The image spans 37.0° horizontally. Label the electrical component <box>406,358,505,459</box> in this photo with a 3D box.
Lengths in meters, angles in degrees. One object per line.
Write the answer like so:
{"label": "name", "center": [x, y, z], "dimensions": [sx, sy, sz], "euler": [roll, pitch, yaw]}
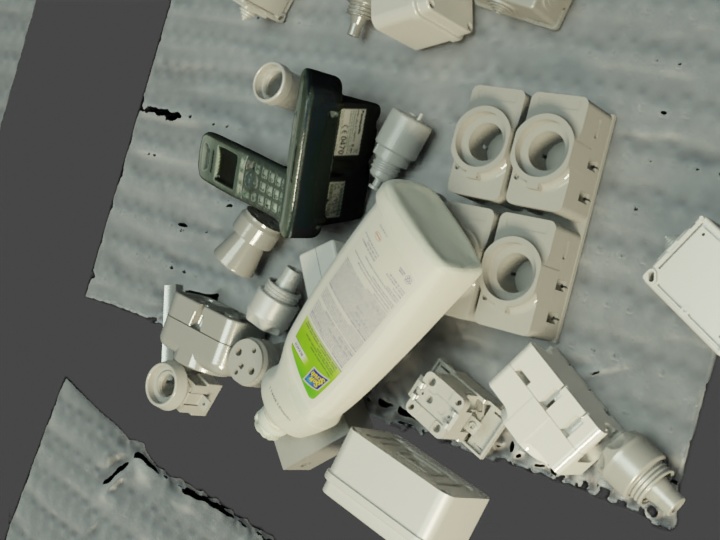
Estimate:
{"label": "electrical component", "center": [0.074, 0.109, 0.858], "dimensions": [0.081, 0.064, 0.042], "euler": [39, 105, 34]}

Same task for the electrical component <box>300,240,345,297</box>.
{"label": "electrical component", "center": [0.000, 0.000, 0.930], "dimensions": [0.077, 0.066, 0.047], "euler": [-24, 68, 30]}

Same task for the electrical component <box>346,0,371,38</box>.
{"label": "electrical component", "center": [0.003, -0.245, 0.994], "dimensions": [0.035, 0.035, 0.061], "euler": [23, 98, 36]}

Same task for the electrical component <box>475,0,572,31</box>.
{"label": "electrical component", "center": [0.137, -0.257, 0.892], "dimensions": [0.100, 0.048, 0.099], "euler": [29, 98, 36]}

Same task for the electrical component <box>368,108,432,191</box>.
{"label": "electrical component", "center": [0.031, -0.105, 0.943], "dimensions": [0.040, 0.040, 0.078], "euler": [36, 103, 34]}

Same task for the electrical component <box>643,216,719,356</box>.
{"label": "electrical component", "center": [0.250, 0.010, 0.753], "dimensions": [0.061, 0.061, 0.096], "euler": [-49, 58, 17]}

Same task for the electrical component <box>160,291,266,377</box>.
{"label": "electrical component", "center": [-0.142, 0.064, 1.026], "dimensions": [0.095, 0.054, 0.059], "euler": [23, 95, 36]}

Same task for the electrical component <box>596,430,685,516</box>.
{"label": "electrical component", "center": [0.204, 0.148, 0.771], "dimensions": [0.062, 0.043, 0.043], "euler": [45, 107, 31]}

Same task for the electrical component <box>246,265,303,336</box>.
{"label": "electrical component", "center": [-0.075, 0.026, 0.993], "dimensions": [0.043, 0.043, 0.062], "euler": [37, 101, 34]}

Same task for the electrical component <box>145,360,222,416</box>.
{"label": "electrical component", "center": [-0.173, 0.112, 1.038], "dimensions": [0.066, 0.055, 0.048], "euler": [38, 104, 34]}

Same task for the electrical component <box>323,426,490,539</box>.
{"label": "electrical component", "center": [0.036, 0.179, 0.864], "dimensions": [0.113, 0.078, 0.057], "euler": [30, 96, 35]}

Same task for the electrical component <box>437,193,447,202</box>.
{"label": "electrical component", "center": [0.041, -0.042, 0.925], "dimensions": [0.065, 0.044, 0.044], "euler": [-2, 80, 40]}

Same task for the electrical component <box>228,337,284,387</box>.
{"label": "electrical component", "center": [-0.087, 0.086, 0.982], "dimensions": [0.045, 0.055, 0.045], "euler": [-7, 77, 34]}

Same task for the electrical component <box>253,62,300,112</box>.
{"label": "electrical component", "center": [-0.073, -0.173, 1.027], "dimensions": [0.040, 0.046, 0.040], "euler": [-8, 77, 34]}

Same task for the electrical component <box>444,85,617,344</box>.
{"label": "electrical component", "center": [0.121, -0.047, 0.856], "dimensions": [0.105, 0.060, 0.186], "euler": [14, 90, 36]}

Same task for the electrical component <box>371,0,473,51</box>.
{"label": "electrical component", "center": [0.055, -0.257, 0.932], "dimensions": [0.057, 0.078, 0.113], "euler": [-8, 77, 37]}

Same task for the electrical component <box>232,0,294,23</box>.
{"label": "electrical component", "center": [-0.098, -0.292, 1.057], "dimensions": [0.061, 0.062, 0.096], "euler": [38, 103, 34]}

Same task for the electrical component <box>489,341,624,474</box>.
{"label": "electrical component", "center": [0.146, 0.108, 0.816], "dimensions": [0.055, 0.050, 0.089], "euler": [-47, 58, 19]}

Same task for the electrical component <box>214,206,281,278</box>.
{"label": "electrical component", "center": [-0.106, -0.027, 1.024], "dimensions": [0.045, 0.045, 0.055], "euler": [46, 108, 32]}
